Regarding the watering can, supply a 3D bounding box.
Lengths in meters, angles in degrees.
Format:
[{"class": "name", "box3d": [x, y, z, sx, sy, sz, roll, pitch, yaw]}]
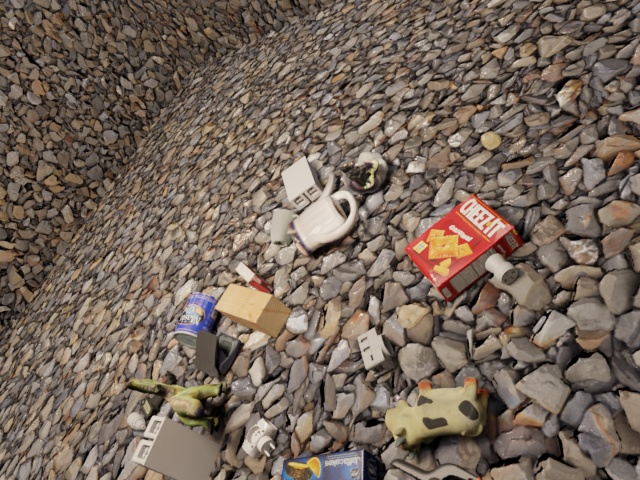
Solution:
[{"class": "watering can", "box3d": [0.005, -0.078, 1.555, 0.223, 0.102, 0.354, -36, 29, 9]}]

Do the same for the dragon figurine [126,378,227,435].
[{"class": "dragon figurine", "box3d": [-0.363, 0.391, 1.267, 0.243, 0.404, 0.124, 10, 72, 4]}]

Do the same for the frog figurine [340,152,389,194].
[{"class": "frog figurine", "box3d": [0.143, -0.206, 1.572, 0.136, 0.122, 0.161, -28, 3, 21]}]
